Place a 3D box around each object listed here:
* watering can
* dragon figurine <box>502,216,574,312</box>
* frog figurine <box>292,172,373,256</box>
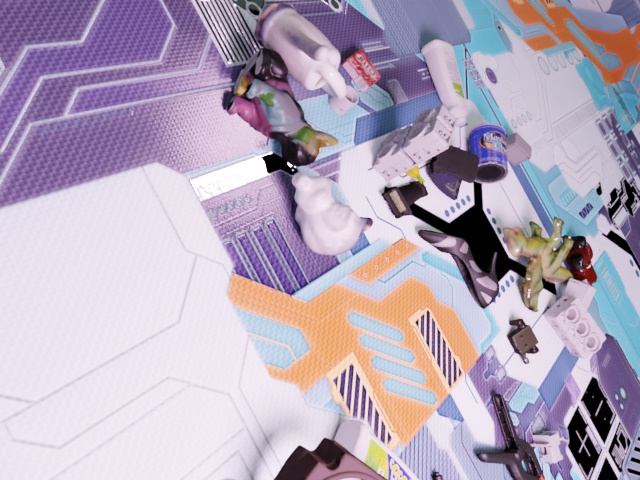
[{"bbox_3d":[-0.034,-0.378,1.013,0.225,0.103,0.348,45,6,4],"label":"watering can"},{"bbox_3d":[0.615,0.088,1.438,0.122,0.246,0.404,5,-39,52],"label":"dragon figurine"},{"bbox_3d":[0.003,-0.048,0.946,0.138,0.124,0.157,22,-16,47],"label":"frog figurine"}]
